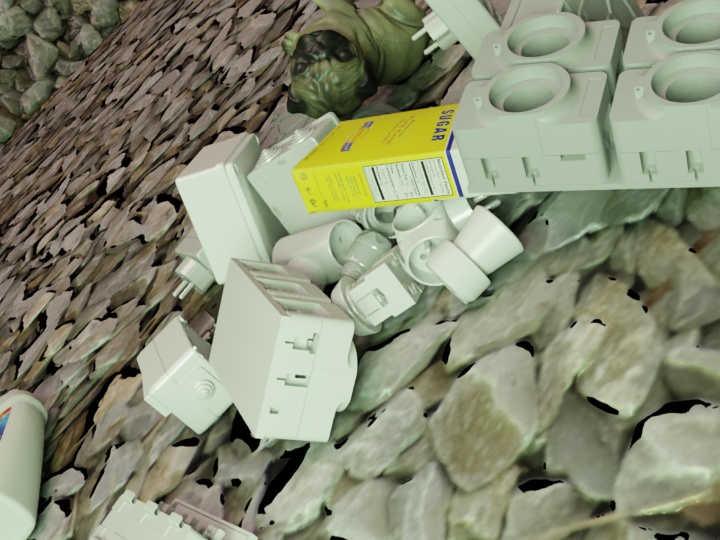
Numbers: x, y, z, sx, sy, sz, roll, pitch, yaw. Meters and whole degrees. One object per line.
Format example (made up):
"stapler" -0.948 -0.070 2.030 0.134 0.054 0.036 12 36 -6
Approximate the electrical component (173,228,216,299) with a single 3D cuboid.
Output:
"electrical component" -0.159 -0.002 1.075 0.076 0.047 0.066 -52 26 -14

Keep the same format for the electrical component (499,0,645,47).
"electrical component" 0.160 -0.167 0.778 0.056 0.108 0.108 -17 37 40

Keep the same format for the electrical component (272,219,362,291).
"electrical component" -0.042 -0.001 0.905 0.077 0.043 0.079 -14 40 47

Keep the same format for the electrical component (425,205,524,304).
"electrical component" 0.078 -0.010 0.739 0.055 0.045 0.045 -46 25 0

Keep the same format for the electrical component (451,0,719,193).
"electrical component" 0.160 -0.107 0.662 0.186 0.060 0.105 0 46 25

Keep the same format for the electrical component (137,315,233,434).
"electrical component" -0.144 0.092 0.898 0.061 0.062 0.096 -45 25 -1

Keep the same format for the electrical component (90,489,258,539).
"electrical component" -0.131 0.193 0.727 0.121 0.063 0.078 1 51 57

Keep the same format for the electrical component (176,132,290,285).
"electrical component" -0.114 -0.058 0.992 0.056 0.108 0.108 -15 20 13

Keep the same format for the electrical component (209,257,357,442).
"electrical component" -0.058 0.056 0.795 0.150 0.062 0.089 -141 62 -64

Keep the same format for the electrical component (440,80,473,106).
"electrical component" 0.103 -0.118 0.858 0.066 0.047 0.076 -32 29 26

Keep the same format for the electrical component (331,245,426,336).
"electrical component" 0.013 0.017 0.790 0.055 0.048 0.066 -35 7 22

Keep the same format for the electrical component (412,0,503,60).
"electrical component" 0.085 -0.233 1.015 0.076 0.083 0.047 -34 28 22

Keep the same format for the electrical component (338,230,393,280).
"electrical component" 0.000 0.000 0.852 0.061 0.035 0.035 -55 27 -15

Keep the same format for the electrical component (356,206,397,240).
"electrical component" 0.023 -0.055 0.887 0.066 0.048 0.055 -37 19 16

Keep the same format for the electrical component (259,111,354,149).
"electrical component" -0.063 -0.116 1.091 0.109 0.056 0.108 -11 41 49

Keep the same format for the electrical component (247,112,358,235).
"electrical component" -0.039 -0.077 0.952 0.100 0.099 0.048 -26 19 34

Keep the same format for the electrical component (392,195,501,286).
"electrical component" 0.068 -0.036 0.793 0.079 0.044 0.077 -30 30 18
